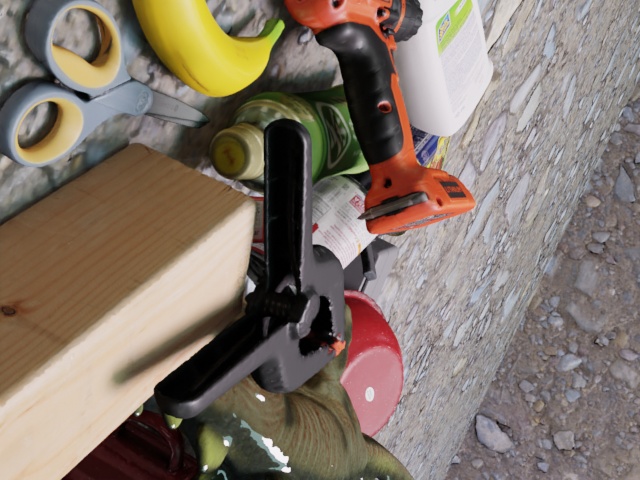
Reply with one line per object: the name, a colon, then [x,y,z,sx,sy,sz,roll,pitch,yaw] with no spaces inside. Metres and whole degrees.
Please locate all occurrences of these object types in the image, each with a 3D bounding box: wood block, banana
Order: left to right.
wood block: [-0.129,0.040,0.556,0.205,0.091,0.090,-42,152,-47]
banana: [-0.068,-0.122,0.594,0.197,0.037,0.069,28,70,-74]

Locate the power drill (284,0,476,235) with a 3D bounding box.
power drill: [0.049,-0.101,0.749,0.184,0.057,0.187,-11,81,-63]

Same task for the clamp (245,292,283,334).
clamp: [-0.057,0.117,0.947,0.120,0.039,0.171,-4,121,-59]

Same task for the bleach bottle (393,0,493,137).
bleach bottle: [0.101,-0.191,0.919,0.102,0.068,0.251,-59,159,-16]

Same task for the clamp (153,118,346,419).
clamp: [-0.027,0.046,0.620,0.164,0.036,0.210,-64,159,-17]

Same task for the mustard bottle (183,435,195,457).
mustard bottle: [-0.123,0.225,0.834,0.191,0.096,0.058,-52,123,-27]

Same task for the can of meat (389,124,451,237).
can of meat: [0.085,-0.068,1.054,0.083,0.057,0.102,-49,158,-44]

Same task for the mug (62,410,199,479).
mug: [-0.128,0.169,0.754,0.093,0.081,0.117,-37,149,-53]

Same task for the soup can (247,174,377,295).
soup can: [-0.006,0.001,0.851,0.102,0.069,0.068,-45,156,-20]

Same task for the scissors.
scissors: [-0.114,-0.064,0.576,0.096,0.016,0.201,-59,162,-8]

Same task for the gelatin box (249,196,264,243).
gelatin box: [-0.058,-0.014,0.678,0.073,0.089,0.030,-2,92,-70]

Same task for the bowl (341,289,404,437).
bowl: [0.024,0.128,0.947,0.161,0.055,0.162,-19,118,-39]
